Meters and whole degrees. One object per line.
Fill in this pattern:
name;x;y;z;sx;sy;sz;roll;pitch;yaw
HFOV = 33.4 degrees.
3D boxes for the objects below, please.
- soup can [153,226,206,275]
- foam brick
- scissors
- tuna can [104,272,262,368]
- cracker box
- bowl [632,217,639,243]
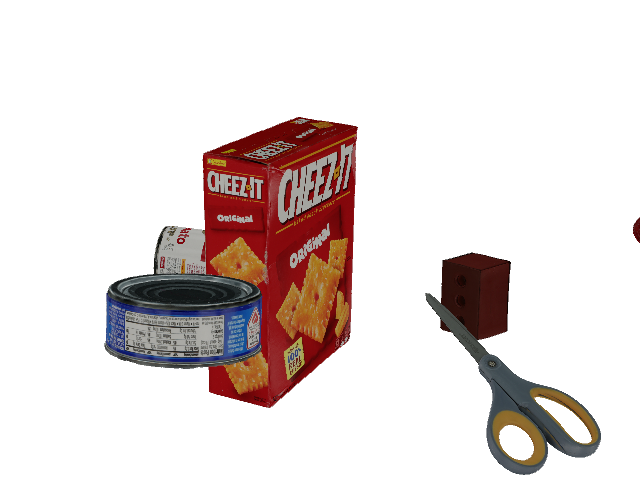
soup can;-0.119;0.023;1.139;0.102;0.068;0.068;7;1;9
foam brick;0.160;0.057;1.107;0.051;0.078;0.053;-14;20;-42
scissors;0.133;0.119;0.871;0.096;0.016;0.202;-34;53;-32
tuna can;-0.074;0.042;0.583;0.086;0.034;0.086;2;9;-1
cracker box;-0.030;0.014;0.933;0.072;0.214;0.164;11;21;25
bowl;0.417;0.018;1.149;0.162;0.055;0.162;-1;25;0
